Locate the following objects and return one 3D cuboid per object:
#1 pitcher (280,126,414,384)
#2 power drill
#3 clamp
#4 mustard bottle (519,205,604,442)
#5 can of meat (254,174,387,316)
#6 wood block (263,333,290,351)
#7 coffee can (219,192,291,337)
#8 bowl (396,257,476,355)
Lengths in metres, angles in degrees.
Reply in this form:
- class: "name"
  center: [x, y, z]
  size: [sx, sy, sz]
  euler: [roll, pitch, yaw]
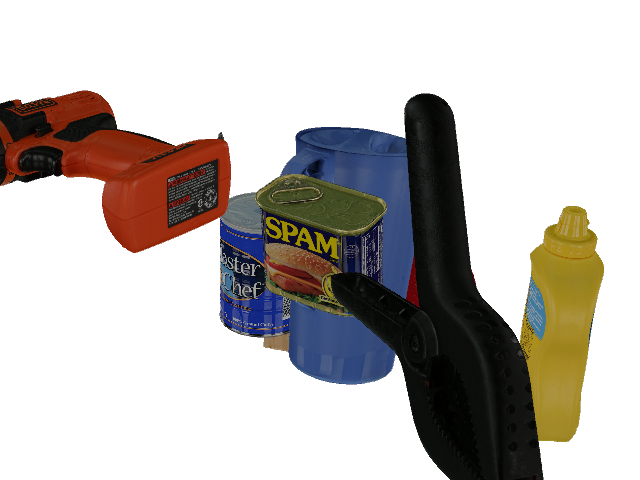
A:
- class: "pitcher"
  center: [0.024, 0.015, 1.047]
  size: [0.149, 0.243, 0.145]
  euler: [4, 16, -5]
- class: "power drill"
  center: [-0.169, -0.050, 0.717]
  size: [0.188, 0.057, 0.184]
  euler: [20, 32, 32]
- class: "clamp"
  center: [0.064, 0.040, 0.543]
  size: [0.036, 0.165, 0.210]
  euler: [-5, 46, -22]
- class: "mustard bottle"
  center: [0.194, 0.062, 0.873]
  size: [0.058, 0.192, 0.096]
  euler: [4, 26, 3]
- class: "can of meat"
  center: [0.001, 0.005, 0.836]
  size: [0.102, 0.084, 0.057]
  euler: [18, 38, 29]
- class: "wood block"
  center: [-0.021, 0.045, 1.486]
  size: [0.090, 0.206, 0.090]
  euler: [9, 22, 9]
- class: "coffee can"
  center: [-0.067, 0.027, 1.245]
  size: [0.103, 0.140, 0.103]
  euler: [2, 26, -1]
- class: "bowl"
  center: [0.128, 0.059, 1.203]
  size: [0.055, 0.162, 0.161]
  euler: [-12, -8, 43]
